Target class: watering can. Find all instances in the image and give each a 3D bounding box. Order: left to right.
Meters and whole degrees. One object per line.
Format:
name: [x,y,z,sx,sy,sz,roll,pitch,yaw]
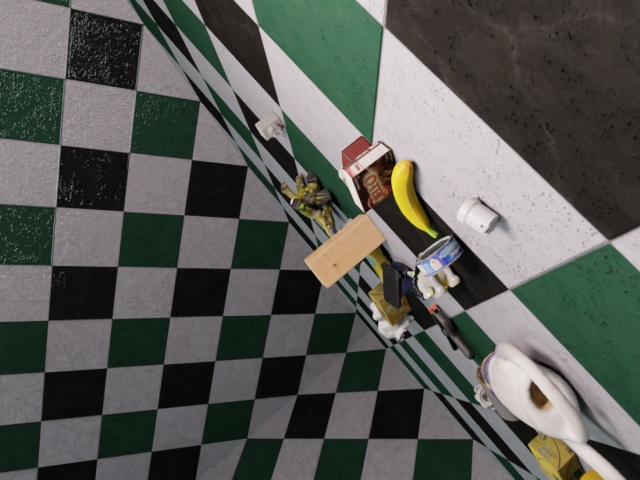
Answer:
watering can: [0.438,0.330,0.983,0.347,0.104,0.224,52,174,-3]

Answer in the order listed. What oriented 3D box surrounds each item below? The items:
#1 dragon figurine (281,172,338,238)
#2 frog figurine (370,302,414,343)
dragon figurine: [0.005,-0.084,1.678,0.418,0.122,0.239,58,-175,32]
frog figurine: [0.250,0.283,1.885,0.160,0.135,0.124,31,-161,9]
